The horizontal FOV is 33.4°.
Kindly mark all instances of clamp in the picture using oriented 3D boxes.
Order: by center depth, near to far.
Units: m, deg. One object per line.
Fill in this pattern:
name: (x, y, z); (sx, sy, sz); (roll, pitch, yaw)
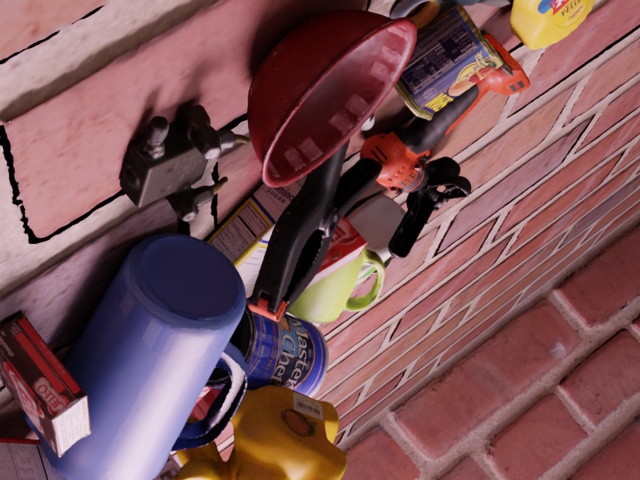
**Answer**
clamp: (0.000, -0.023, 0.944); (0.210, 0.036, 0.164); (-65, 160, -10)
clamp: (0.133, -0.056, 1.211); (0.120, 0.039, 0.171); (-37, -163, 31)

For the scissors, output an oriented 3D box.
scissors: (0.114, -0.201, 0.922); (0.096, 0.016, 0.201); (-41, 165, 11)

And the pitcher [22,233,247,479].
pitcher: (-0.148, 0.111, 0.956); (0.149, 0.145, 0.243); (-31, 160, -48)

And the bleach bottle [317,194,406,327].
bleach bottle: (0.013, 0.051, 1.310); (0.102, 0.068, 0.251); (-34, 168, -44)

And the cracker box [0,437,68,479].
cracker box: (-0.295, 0.263, 1.030); (0.213, 0.072, 0.164); (15, 127, -45)

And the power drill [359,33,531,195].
power drill: (0.132, -0.121, 1.111); (0.188, 0.057, 0.184); (-44, 168, 10)

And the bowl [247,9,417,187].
bowl: (-0.002, -0.116, 0.791); (0.162, 0.055, 0.162); (-44, 168, -13)

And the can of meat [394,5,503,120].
can of meat: (0.107, -0.153, 0.925); (0.084, 0.057, 0.102); (-35, 173, 14)

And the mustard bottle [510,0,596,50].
mustard bottle: (0.213, -0.243, 0.958); (0.096, 0.058, 0.191); (-41, 164, 2)

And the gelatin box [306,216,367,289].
gelatin box: (-0.007, 0.001, 1.095); (0.089, 0.073, 0.030); (-30, 162, -32)

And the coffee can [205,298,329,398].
coffee can: (-0.070, 0.120, 1.149); (0.103, 0.103, 0.140); (-44, 145, 14)

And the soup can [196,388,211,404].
soup can: (-0.165, 0.162, 1.186); (0.102, 0.068, 0.068); (-46, 164, 24)

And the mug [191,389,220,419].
mug: (-0.134, 0.176, 1.270); (0.117, 0.081, 0.093); (-35, 164, -18)

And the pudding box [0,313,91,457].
pudding box: (-0.228, 0.120, 0.874); (0.039, 0.090, 0.113); (-35, 164, -21)

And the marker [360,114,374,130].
marker: (0.040, -0.130, 0.939); (0.020, 0.020, 0.121); (-37, 165, -11)

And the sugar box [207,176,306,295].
sugar box: (-0.067, 0.005, 1.022); (0.176, 0.048, 0.093); (-47, 163, 12)
